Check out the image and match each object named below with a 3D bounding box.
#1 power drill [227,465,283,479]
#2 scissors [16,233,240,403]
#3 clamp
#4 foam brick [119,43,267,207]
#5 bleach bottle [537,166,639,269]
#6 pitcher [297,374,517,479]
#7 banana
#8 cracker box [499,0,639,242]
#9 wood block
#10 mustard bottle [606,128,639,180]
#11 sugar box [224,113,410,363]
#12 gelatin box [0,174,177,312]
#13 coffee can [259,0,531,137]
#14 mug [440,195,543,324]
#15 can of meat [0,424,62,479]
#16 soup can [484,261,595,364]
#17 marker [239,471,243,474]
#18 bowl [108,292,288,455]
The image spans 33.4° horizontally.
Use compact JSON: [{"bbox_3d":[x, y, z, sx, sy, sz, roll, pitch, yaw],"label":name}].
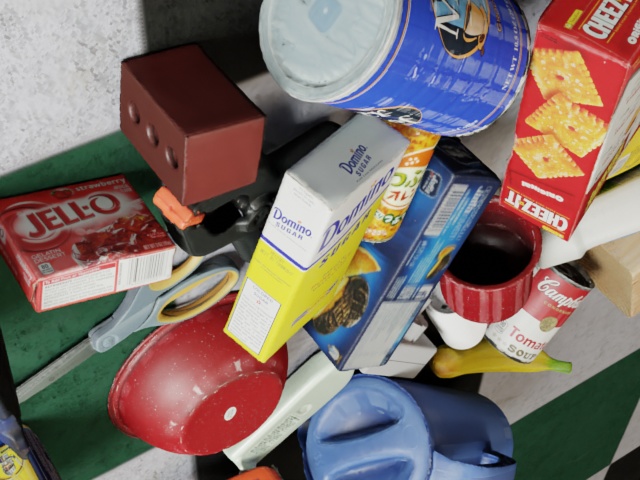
[{"bbox_3d":[-0.093,0.282,0.990,0.184,0.057,0.188,-22,154,-13],"label":"power drill"},{"bbox_3d":[-0.145,0.051,0.736,0.201,0.016,0.096,-26,143,-21],"label":"scissors"},{"bbox_3d":[-0.043,-0.034,0.691,0.120,0.039,0.171,-58,164,10],"label":"clamp"},{"bbox_3d":[-0.074,-0.067,0.613,0.051,0.078,0.053,-21,142,-30],"label":"foam brick"},{"bbox_3d":[0.283,-0.032,0.987,0.251,0.068,0.102,-22,180,2],"label":"bleach bottle"},{"bbox_3d":[0.107,0.203,1.037,0.145,0.149,0.242,-40,154,21],"label":"pitcher"},{"bbox_3d":[0.169,0.118,1.081,0.197,0.070,0.037,3,87,-38],"label":"banana"},{"bbox_3d":[0.202,-0.123,0.759,0.164,0.072,0.214,-53,162,-23],"label":"cracker box"},{"bbox_3d":[0.363,-0.027,1.079,0.206,0.090,0.091,-34,145,-9],"label":"wood block"},{"bbox_3d":[0.290,-0.103,0.944,0.191,0.058,0.096,-23,157,-25],"label":"mustard bottle"},{"bbox_3d":[-0.005,0.001,0.729,0.093,0.048,0.176,-42,167,-39],"label":"sugar box"},{"bbox_3d":[-0.141,0.000,0.628,0.089,0.073,0.030,-14,137,-33],"label":"gelatin box"},{"bbox_3d":[0.048,-0.123,0.646,0.140,0.103,0.103,6,125,-48],"label":"coffee can"},{"bbox_3d":[0.147,0.011,0.923,0.081,0.093,0.117,74,36,-59],"label":"mug"},{"bbox_3d":[-0.228,0.191,0.752,0.102,0.084,0.057,-32,146,-13],"label":"can of meat"},{"bbox_3d":[0.212,0.063,1.053,0.068,0.069,0.102,8,124,-49],"label":"soup can"},{"bbox_3d":[-0.051,0.247,1.050,0.020,0.020,0.121,-38,147,-5],"label":"marker"},{"bbox_3d":[-0.082,0.118,0.839,0.162,0.055,0.162,-26,143,-21],"label":"bowl"}]
